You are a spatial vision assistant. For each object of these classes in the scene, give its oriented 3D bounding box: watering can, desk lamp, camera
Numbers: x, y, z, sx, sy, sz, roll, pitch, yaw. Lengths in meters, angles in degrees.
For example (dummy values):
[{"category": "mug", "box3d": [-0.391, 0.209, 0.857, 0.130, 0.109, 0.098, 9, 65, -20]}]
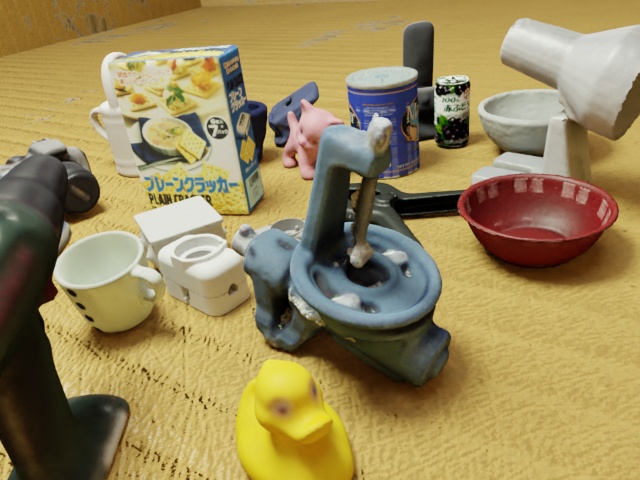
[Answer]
[{"category": "watering can", "box3d": [-0.305, -0.214, 0.953, 0.173, 0.194, 0.100, -9, 29, -3]}, {"category": "desk lamp", "box3d": [0.291, -0.153, 0.687, 0.202, 0.214, 0.118, 20, 39, 40]}, {"category": "camera", "box3d": [-0.397, -0.087, 0.843, 0.143, 0.101, 0.136, -28, 35, -33]}]

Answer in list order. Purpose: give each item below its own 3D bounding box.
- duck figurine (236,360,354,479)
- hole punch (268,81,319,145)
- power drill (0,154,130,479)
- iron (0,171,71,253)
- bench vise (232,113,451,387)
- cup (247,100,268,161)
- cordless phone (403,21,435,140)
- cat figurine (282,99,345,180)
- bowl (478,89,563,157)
[{"category": "duck figurine", "box3d": [-0.023, 0.120, 0.400, 0.078, 0.086, 0.104, -25, 33, -28]}, {"category": "hole punch", "box3d": [-0.045, -0.230, 1.031, 0.101, 0.091, 0.108, -8, 29, -1]}, {"category": "power drill", "box3d": [-0.204, 0.072, 0.400, 0.075, 0.209, 0.229, -7, 29, 1]}, {"category": "iron", "box3d": [-0.406, -0.011, 0.665, 0.118, 0.142, 0.259, 5, 31, 21]}, {"category": "bench vise", "box3d": [0.000, 0.008, 0.459, 0.207, 0.220, 0.122, 4, 31, 20]}, {"category": "cup", "box3d": [-0.125, -0.166, 0.929, 0.091, 0.095, 0.117, -6, 29, 3]}, {"category": "cordless phone", "box3d": [0.128, -0.260, 0.948, 0.148, 0.185, 0.094, -14, 30, -11]}, {"category": "cat figurine", "box3d": [-0.014, -0.161, 0.872, 0.067, 0.118, 0.127, -22, 32, -24]}, {"category": "bowl", "box3d": [0.319, -0.167, 0.851, 0.167, 0.075, 0.167, -5, 29, 3]}]
